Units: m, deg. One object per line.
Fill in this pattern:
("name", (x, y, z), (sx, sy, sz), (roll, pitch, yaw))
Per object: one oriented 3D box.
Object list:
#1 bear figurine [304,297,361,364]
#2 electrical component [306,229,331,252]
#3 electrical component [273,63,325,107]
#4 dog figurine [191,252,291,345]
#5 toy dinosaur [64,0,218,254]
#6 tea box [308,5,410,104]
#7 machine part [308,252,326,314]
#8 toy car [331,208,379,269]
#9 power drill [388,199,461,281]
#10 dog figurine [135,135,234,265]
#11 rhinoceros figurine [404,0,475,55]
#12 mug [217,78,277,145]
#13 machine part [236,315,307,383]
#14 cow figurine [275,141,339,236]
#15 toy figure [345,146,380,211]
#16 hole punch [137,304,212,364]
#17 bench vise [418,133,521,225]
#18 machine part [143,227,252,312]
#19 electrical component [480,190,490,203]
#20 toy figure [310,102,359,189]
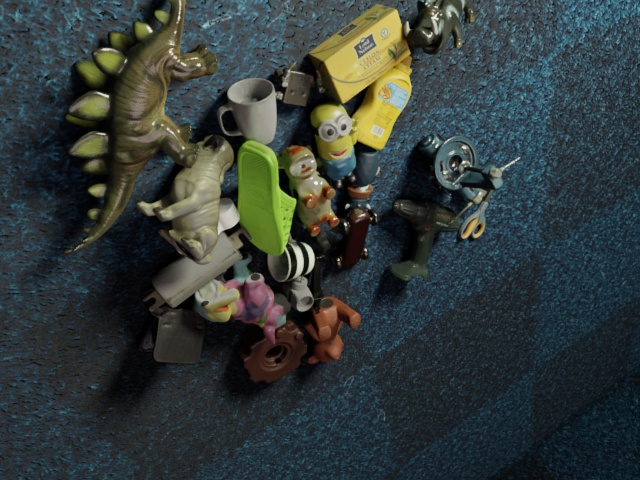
("bear figurine", (0.025, 0.243, 1.331), (0.120, 0.132, 0.195), (-15, 121, -21))
("electrical component", (-0.002, -0.004, 1.186), (0.021, 0.063, 0.093), (-37, 134, -8))
("electrical component", (-0.042, -0.283, 0.983), (0.102, 0.045, 0.078), (6, 115, -36))
("dog figurine", (-0.161, 0.149, 1.158), (0.191, 0.109, 0.219), (-29, 134, -15))
("toy dinosaur", (-0.292, -0.185, 0.849), (0.198, 0.105, 0.470), (9, 105, -29))
("tea box", (0.075, -0.347, 1.003), (0.169, 0.068, 0.098), (-38, 134, -5))
("machine part", (-0.010, 0.094, 1.249), (0.039, 0.084, 0.138), (1, 113, -5))
("toy car", (0.075, -0.002, 1.228), (0.089, 0.053, 0.202), (-22, 150, -18))
("power drill", (0.240, -0.005, 1.346), (0.232, 0.086, 0.207), (-1, 112, -37))
("dog figurine", (-0.199, -0.072, 0.955), (0.190, 0.121, 0.172), (-48, 137, -22))
("rhinoceros figurine", (0.227, -0.415, 1.012), (0.190, 0.073, 0.112), (-54, 140, -28))
("mug", (-0.124, -0.214, 0.953), (0.109, 0.081, 0.107), (-31, 141, -19))
("machine part", (-0.115, 0.268, 1.302), (0.179, 0.056, 0.179), (-17, 129, -23))
("cow figurine", (-0.027, -0.111, 1.074), (0.085, 0.127, 0.194), (-31, 146, -12))
("toy figure", (0.091, -0.127, 1.170), (0.058, 0.064, 0.154), (-53, 158, -52))
("hole punch", (-0.306, 0.192, 1.115), (0.142, 0.092, 0.115), (17, 79, -37))
("bench vise", (0.329, -0.143, 1.203), (0.129, 0.241, 0.223), (-41, 115, -11))
("machine part", (-0.242, 0.053, 1.056), (0.243, 0.079, 0.079), (-37, 133, -7))
("electrical component", (0.410, -0.138, 1.383), (0.119, 0.048, 0.074), (20, 108, -39))
("toy figure", (0.026, -0.188, 1.072), (0.082, 0.089, 0.180), (-41, 144, -21))
